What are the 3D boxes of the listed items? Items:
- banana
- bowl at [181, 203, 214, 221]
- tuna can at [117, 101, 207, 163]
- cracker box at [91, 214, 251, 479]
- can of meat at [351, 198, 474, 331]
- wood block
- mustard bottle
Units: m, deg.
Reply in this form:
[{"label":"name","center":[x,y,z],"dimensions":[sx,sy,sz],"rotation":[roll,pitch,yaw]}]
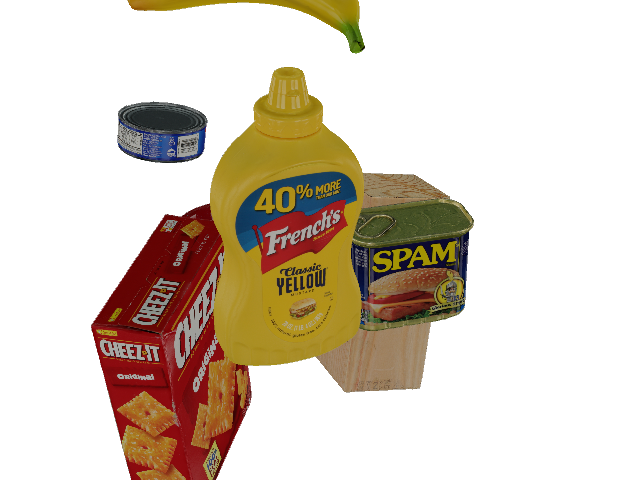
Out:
[{"label":"banana","center":[-0.051,-0.193,0.824],"dimensions":[0.198,0.069,0.037],"rotation":[13,-39,16]},{"label":"bowl","center":[-0.097,0.007,1.315],"dimensions":[0.162,0.055,0.162],"rotation":[3,26,-2]},{"label":"tuna can","center":[-0.154,-0.105,1.035],"dimensions":[0.086,0.034,0.086],"rotation":[6,24,-3]},{"label":"cracker box","center":[-0.122,0.111,0.955],"dimensions":[0.072,0.214,0.164],"rotation":[6,36,14]},{"label":"can of meat","center":[0.068,0.020,0.853],"dimensions":[0.102,0.084,0.057],"rotation":[-8,30,-11]},{"label":"wood block","center":[0.061,0.042,1.094],"dimensions":[0.090,0.206,0.091],"rotation":[0,18,-21]},{"label":"mustard bottle","center":[-0.020,-0.015,0.664],"dimensions":[0.096,0.192,0.058],"rotation":[-11,33,-18]}]
